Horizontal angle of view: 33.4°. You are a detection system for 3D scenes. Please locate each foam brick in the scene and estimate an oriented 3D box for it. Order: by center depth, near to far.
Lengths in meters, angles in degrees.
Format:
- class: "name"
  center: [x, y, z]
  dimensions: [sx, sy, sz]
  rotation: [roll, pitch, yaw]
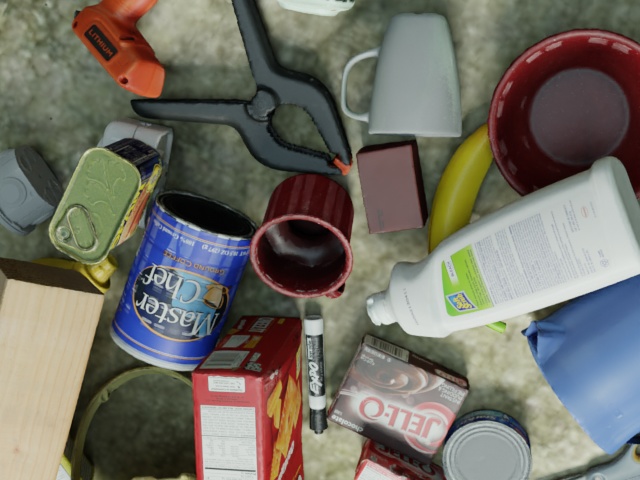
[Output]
- class: "foam brick"
  center: [0.066, -0.050, 0.976]
  dimensions: [0.053, 0.051, 0.078]
  rotation: [-7, 102, 12]

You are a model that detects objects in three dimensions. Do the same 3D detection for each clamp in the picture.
- class: "clamp"
  center: [-0.062, -0.123, 0.987]
  dimensions: [0.210, 0.036, 0.165]
  rotation: [44, 107, -5]

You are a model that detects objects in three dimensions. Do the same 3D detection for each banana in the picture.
- class: "banana"
  center: [0.133, -0.009, 0.985]
  dimensions: [0.069, 0.037, 0.198]
  rotation: [-5, 104, -4]

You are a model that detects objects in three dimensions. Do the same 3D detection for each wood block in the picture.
- class: "wood block"
  center: [-0.273, 0.129, 0.968]
  dimensions: [0.090, 0.091, 0.206]
  rotation: [12, 96, -29]

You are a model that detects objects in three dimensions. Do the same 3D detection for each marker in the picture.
- class: "marker"
  center: [-0.004, 0.134, 1.049]
  dimensions: [0.020, 0.020, 0.121]
  rotation: [0, 103, 10]

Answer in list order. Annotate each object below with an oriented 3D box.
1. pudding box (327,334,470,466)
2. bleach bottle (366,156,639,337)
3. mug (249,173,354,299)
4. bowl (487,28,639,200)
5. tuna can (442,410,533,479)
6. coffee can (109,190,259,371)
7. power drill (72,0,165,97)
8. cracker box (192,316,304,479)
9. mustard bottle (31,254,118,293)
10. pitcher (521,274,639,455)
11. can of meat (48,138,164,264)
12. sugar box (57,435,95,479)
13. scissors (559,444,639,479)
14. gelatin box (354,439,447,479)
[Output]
- class: "pudding box"
  center: [0.075, 0.153, 1.030]
  dimensions: [0.113, 0.039, 0.090]
  rotation: [25, 106, 3]
- class: "bleach bottle"
  center: [0.151, 0.018, 0.922]
  dimensions: [0.251, 0.068, 0.102]
  rotation: [-21, 84, 28]
- class: "mug"
  center: [-0.006, 0.001, 0.979]
  dimensions: [0.093, 0.081, 0.117]
  rotation: [-21, 120, 22]
- class: "bowl"
  center: [0.228, -0.104, 0.933]
  dimensions: [0.162, 0.055, 0.162]
  rotation: [2, 104, 9]
- class: "tuna can"
  center: [0.161, 0.208, 1.031]
  dimensions: [0.086, 0.033, 0.086]
  rotation: [2, 104, 9]
- class: "coffee can"
  center: [-0.128, 0.037, 1.004]
  dimensions: [0.103, 0.102, 0.140]
  rotation: [23, 106, 4]
- class: "power drill"
  center: [-0.124, -0.220, 0.934]
  dimensions: [0.188, 0.057, 0.185]
  rotation: [-51, 59, 16]
- class: "cracker box"
  center: [-0.060, 0.196, 0.999]
  dimensions: [0.072, 0.164, 0.214]
  rotation: [1, 103, 11]
- class: "mustard bottle"
  center: [-0.277, 0.073, 1.060]
  dimensions: [0.192, 0.058, 0.096]
  rotation: [-35, 104, 15]
- class: "pitcher"
  center: [0.314, 0.074, 0.932]
  dimensions: [0.243, 0.149, 0.145]
  rotation: [-37, 73, 13]
- class: "can of meat"
  center: [-0.186, -0.038, 0.947]
  dimensions: [0.057, 0.084, 0.102]
  rotation: [29, 106, 1]
- class: "sugar box"
  center: [-0.310, 0.199, 1.072]
  dimensions: [0.093, 0.048, 0.176]
  rotation: [-21, 118, 7]
- class: "scissors"
  center: [0.284, 0.240, 1.028]
  dimensions: [0.202, 0.016, 0.096]
  rotation: [-35, 96, 16]
- class: "gelatin box"
  center: [0.079, 0.227, 1.030]
  dimensions: [0.089, 0.073, 0.030]
  rotation: [30, 105, 2]
